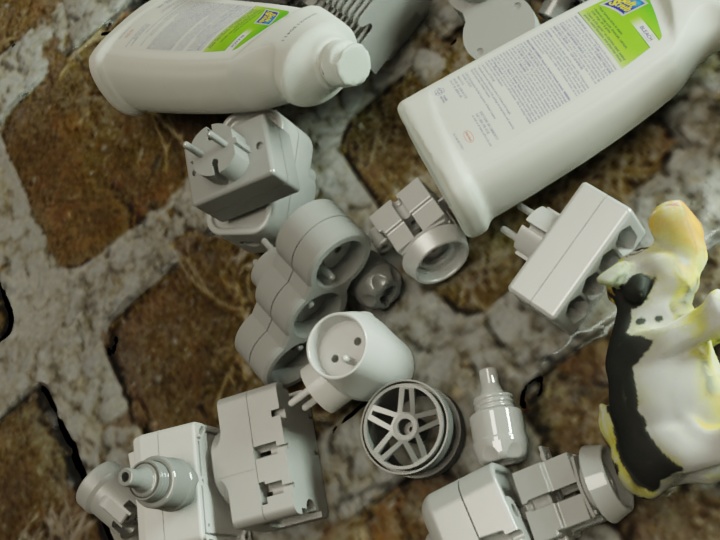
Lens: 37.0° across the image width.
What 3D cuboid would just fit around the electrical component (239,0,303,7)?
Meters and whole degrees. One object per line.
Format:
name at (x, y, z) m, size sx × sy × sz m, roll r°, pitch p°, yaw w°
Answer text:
electrical component at (-0.064, -0.228, 0.838) m, size 0.058 × 0.078 × 0.057 m, roll 16°, pitch 64°, yaw 28°

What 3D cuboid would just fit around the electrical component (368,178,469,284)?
electrical component at (0.043, -0.024, 0.736) m, size 0.066 × 0.048 × 0.055 m, roll -39°, pitch 54°, yaw 10°

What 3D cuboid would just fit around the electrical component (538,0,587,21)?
electrical component at (0.146, -0.200, 0.741) m, size 0.048 × 0.048 × 0.062 m, roll 34°, pitch 97°, yaw 30°

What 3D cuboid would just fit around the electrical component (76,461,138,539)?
electrical component at (-0.178, 0.169, 0.788) m, size 0.046 × 0.040 × 0.040 m, roll 35°, pitch 91°, yaw 24°

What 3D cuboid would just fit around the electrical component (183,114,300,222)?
electrical component at (-0.089, -0.075, 0.727) m, size 0.066 × 0.077 × 0.047 m, roll -20°, pitch 67°, yaw 19°

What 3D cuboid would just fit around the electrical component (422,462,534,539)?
electrical component at (0.079, 0.173, 0.651) m, size 0.059 × 0.054 × 0.095 m, roll -30°, pitch 64°, yaw 15°

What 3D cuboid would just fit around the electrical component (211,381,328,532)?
electrical component at (-0.064, 0.130, 0.737) m, size 0.056 × 0.050 × 0.089 m, roll -19°, pitch 67°, yaw 20°

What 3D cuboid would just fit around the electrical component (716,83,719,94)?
electrical component at (0.250, -0.128, 0.653) m, size 0.042 × 0.081 × 0.063 m, roll 32°, pitch 112°, yaw 30°

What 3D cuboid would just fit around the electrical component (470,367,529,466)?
electrical component at (0.086, 0.093, 0.684) m, size 0.035 × 0.035 × 0.061 m, roll -17°, pitch 65°, yaw 21°

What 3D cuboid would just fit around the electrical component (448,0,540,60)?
electrical component at (0.085, -0.203, 0.754) m, size 0.052 × 0.074 × 0.138 m, roll -23°, pitch 66°, yaw 18°

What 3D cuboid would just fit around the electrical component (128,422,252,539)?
electrical component at (-0.119, 0.161, 0.748) m, size 0.061 × 0.062 × 0.096 m, roll -16°, pitch 68°, yaw 21°

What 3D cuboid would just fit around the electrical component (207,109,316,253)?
electrical component at (-0.070, -0.063, 0.795) m, size 0.054 × 0.059 × 0.095 m, roll 0°, pitch 75°, yaw 26°

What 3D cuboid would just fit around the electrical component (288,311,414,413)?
electrical component at (-0.013, 0.068, 0.716) m, size 0.079 × 0.077 × 0.044 m, roll -38°, pitch 62°, yaw 12°

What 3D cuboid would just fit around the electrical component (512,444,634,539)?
electrical component at (0.130, 0.134, 0.645) m, size 0.055 × 0.048 × 0.066 m, roll -28°, pitch 64°, yaw 24°

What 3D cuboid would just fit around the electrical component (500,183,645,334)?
electrical component at (0.125, -0.016, 0.691) m, size 0.076 × 0.047 × 0.083 m, roll 36°, pitch 92°, yaw 30°

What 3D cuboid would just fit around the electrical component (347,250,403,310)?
electrical component at (0.000, 0.000, 0.755) m, size 0.061 × 0.035 × 0.035 m, roll 41°, pitch 94°, yaw 32°

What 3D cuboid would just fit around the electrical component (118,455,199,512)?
electrical component at (-0.132, 0.135, 0.688) m, size 0.035 × 0.061 × 0.035 m, roll -8°, pitch 71°, yaw 24°

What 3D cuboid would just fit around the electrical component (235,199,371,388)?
electrical component at (-0.050, 0.008, 0.743) m, size 0.073 × 0.052 × 0.138 m, roll 46°, pitch 125°, yaw 32°
